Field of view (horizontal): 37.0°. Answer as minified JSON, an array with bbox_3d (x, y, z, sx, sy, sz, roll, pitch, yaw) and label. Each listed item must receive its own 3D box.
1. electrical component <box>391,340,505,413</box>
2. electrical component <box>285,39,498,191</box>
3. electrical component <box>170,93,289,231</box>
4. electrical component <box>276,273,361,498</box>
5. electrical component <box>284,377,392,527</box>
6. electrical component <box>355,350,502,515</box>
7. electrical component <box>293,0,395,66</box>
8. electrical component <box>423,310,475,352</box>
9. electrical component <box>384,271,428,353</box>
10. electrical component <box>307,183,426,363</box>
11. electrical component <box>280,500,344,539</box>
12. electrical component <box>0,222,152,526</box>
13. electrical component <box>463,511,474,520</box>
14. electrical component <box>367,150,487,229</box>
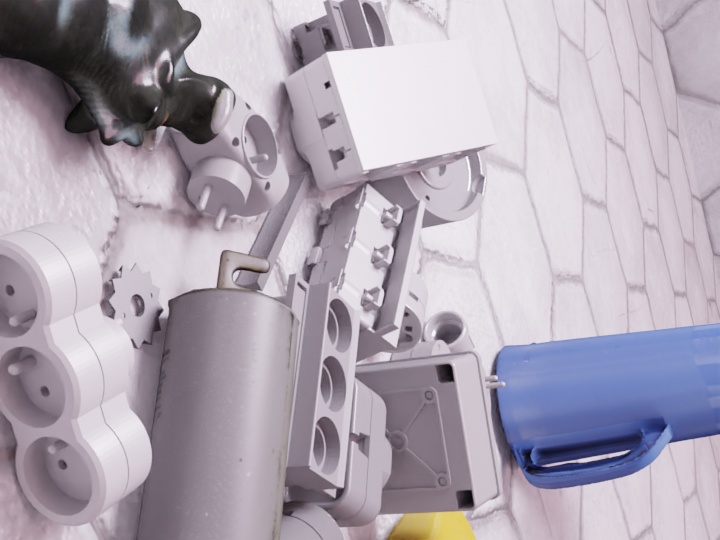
[{"bbox_3d":[0.088,0.100,0.936,0.138,0.074,0.052,39,47,-54],"label":"electrical component"},{"bbox_3d":[0.024,-0.120,0.827,0.150,0.062,0.089,-16,88,-41],"label":"electrical component"},{"bbox_3d":[-0.084,-0.060,0.668,0.077,0.044,0.079,56,35,-42],"label":"electrical component"},{"bbox_3d":[-0.042,0.075,0.687,0.078,0.063,0.121,46,42,-50],"label":"electrical component"},{"bbox_3d":[-0.015,0.125,0.737,0.059,0.054,0.095,44,44,-52],"label":"electrical component"},{"bbox_3d":[0.039,0.120,0.788,0.056,0.109,0.108,-7,88,-62],"label":"electrical component"},{"bbox_3d":[-0.013,-0.178,0.831,0.081,0.064,0.042,-13,84,-65],"label":"electrical component"},{"bbox_3d":[0.083,0.065,0.979,0.046,0.040,0.040,58,33,-51],"label":"electrical component"},{"bbox_3d":[0.026,0.030,0.856,0.047,0.055,0.055,-70,142,-51],"label":"electrical component"},{"bbox_3d":[0.000,0.000,0.790,0.063,0.079,0.121,39,44,-27],"label":"electrical component"},{"bbox_3d":[-0.044,0.177,0.661,0.047,0.055,0.055,-29,108,-59],"label":"electrical component"},{"bbox_3d":[-0.134,0.044,0.518,0.074,0.052,0.138,-32,110,-62],"label":"electrical component"},{"bbox_3d":[0.079,0.196,0.920,0.062,0.043,0.043,-16,96,-66],"label":"electrical component"},{"bbox_3d":[0.051,-0.087,0.926,0.108,0.060,0.108,14,68,-38],"label":"electrical component"}]
